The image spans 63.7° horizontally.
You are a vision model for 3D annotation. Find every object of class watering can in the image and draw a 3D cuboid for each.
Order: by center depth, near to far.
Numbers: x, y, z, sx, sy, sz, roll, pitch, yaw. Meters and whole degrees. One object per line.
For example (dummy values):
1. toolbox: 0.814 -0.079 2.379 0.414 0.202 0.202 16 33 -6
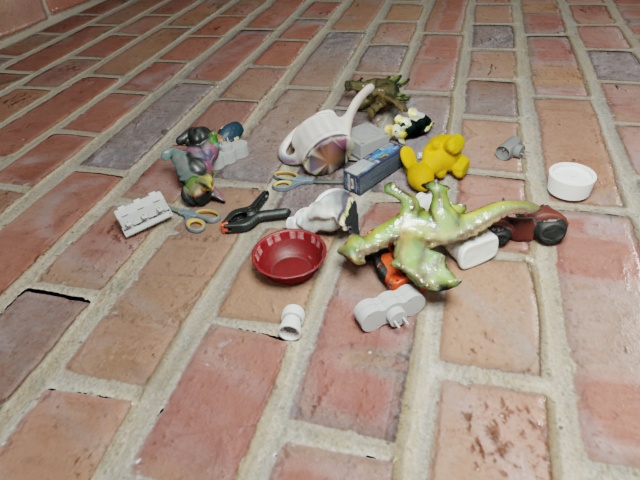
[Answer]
1. watering can: 0.036 -0.311 1.465 0.346 0.102 0.229 -32 44 6

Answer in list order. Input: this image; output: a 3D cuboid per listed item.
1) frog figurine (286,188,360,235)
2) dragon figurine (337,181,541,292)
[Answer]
1. frog figurine: 0.004 -0.060 1.200 0.159 0.122 0.138 4 5 25
2. dragon figurine: 0.237 0.002 1.039 0.410 0.119 0.248 2 54 14
